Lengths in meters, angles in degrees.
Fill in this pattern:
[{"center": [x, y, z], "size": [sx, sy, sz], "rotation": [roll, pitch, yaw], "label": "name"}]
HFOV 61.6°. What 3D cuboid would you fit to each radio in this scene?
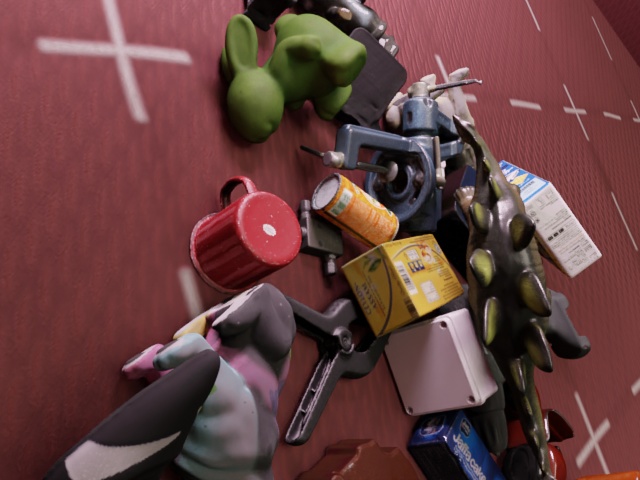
[{"center": [0.271, 0.002, 0.889], "size": [0.229, 0.073, 0.131], "rotation": [47, 46, -14], "label": "radio"}]

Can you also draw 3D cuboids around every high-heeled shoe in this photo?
[{"center": [-0.115, 0.200, 0.343], "size": [0.145, 0.248, 0.086], "rotation": [44, 5, 9], "label": "high-heeled shoe"}]

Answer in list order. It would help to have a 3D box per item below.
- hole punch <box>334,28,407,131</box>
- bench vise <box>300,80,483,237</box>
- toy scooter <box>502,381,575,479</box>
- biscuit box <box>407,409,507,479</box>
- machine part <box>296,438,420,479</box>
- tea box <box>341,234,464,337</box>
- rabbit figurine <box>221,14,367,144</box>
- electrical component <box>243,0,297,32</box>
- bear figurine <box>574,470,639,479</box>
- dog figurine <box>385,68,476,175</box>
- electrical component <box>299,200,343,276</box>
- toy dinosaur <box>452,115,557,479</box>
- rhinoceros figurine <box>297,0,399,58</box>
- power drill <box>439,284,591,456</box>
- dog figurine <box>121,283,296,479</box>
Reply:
[{"center": [0.046, -0.229, 0.791], "size": [0.142, 0.092, 0.116], "rotation": [39, 81, -25], "label": "hole punch"}, {"center": [0.103, -0.117, 0.728], "size": [0.240, 0.129, 0.223], "rotation": [3, 100, -39], "label": "bench vise"}, {"center": [0.329, 0.303, 0.795], "size": [0.135, 0.075, 0.184], "rotation": [34, 46, -28], "label": "toy scooter"}, {"center": [0.192, 0.310, 0.669], "size": [0.202, 0.063, 0.059], "rotation": [57, 43, -7], "label": "biscuit box"}, {"center": [0.047, 0.294, 0.545], "size": [0.179, 0.056, 0.179], "rotation": [21, 57, -37], "label": "machine part"}, {"center": [0.110, 0.052, 0.684], "size": [0.169, 0.068, 0.098], "rotation": [-5, 66, -58], "label": "tea box"}, {"center": [-0.051, -0.198, 0.648], "size": [0.159, 0.121, 0.170], "rotation": [45, 69, -4], "label": "rabbit figurine"}, {"center": [-0.068, -0.360, 0.743], "size": [0.047, 0.075, 0.119], "rotation": [19, 63, -37], "label": "electrical component"}, {"center": [0.416, 0.445, 0.768], "size": [0.120, 0.132, 0.196], "rotation": [55, 36, -28], "label": "bear figurine"}, {"center": [0.196, -0.163, 0.892], "size": [0.172, 0.121, 0.190], "rotation": [-29, 112, -14], "label": "dog figurine"}, {"center": [-0.001, -0.002, 0.668], "size": [0.063, 0.021, 0.094], "rotation": [14, 62, -38], "label": "electrical component"}, {"center": [0.227, 0.072, 0.651], "size": [0.198, 0.105, 0.471], "rotation": [-16, 90, -71], "label": "toy dinosaur"}, {"center": [0.038, -0.335, 0.815], "size": [0.190, 0.112, 0.073], "rotation": [38, 75, -5], "label": "rhinoceros figurine"}, {"center": [0.279, 0.166, 0.777], "size": [0.207, 0.086, 0.232], "rotation": [-15, 71, -13], "label": "power drill"}, {"center": [-0.064, 0.168, 0.468], "size": [0.191, 0.108, 0.219], "rotation": [-31, 97, -47], "label": "dog figurine"}]
